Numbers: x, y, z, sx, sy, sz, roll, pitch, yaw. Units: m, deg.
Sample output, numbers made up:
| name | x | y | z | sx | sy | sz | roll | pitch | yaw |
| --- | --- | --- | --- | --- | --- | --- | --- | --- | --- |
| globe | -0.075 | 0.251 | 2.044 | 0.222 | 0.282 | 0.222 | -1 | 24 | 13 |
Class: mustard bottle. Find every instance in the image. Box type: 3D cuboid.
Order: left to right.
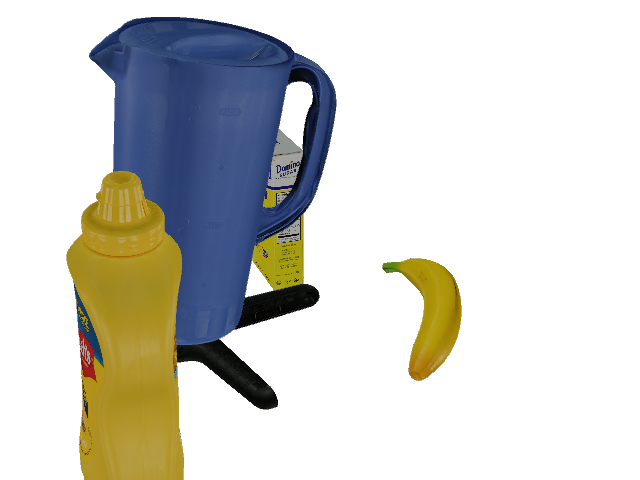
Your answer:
| name | x | y | z | sx | sy | sz | roll | pitch | yaw |
| --- | --- | --- | --- | --- | --- | --- | --- | --- | --- |
| mustard bottle | -0.103 | 0.051 | 0.568 | 0.058 | 0.192 | 0.096 | -5 | 33 | -15 |

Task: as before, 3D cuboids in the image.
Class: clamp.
| name | x | y | z | sx | sy | sz | roll | pitch | yaw |
| --- | --- | --- | --- | --- | --- | --- | --- | --- | --- |
| clamp | -0.114 | 0.093 | 1.021 | 0.210 | 0.036 | 0.164 | 3 | 36 | 7 |

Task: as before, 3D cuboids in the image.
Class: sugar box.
| name | x | y | z | sx | sy | sz | roll | pitch | yaw |
| --- | --- | --- | --- | --- | --- | --- | --- | --- | --- |
| sugar box | -0.054 | -0.038 | 1.295 | 0.048 | 0.176 | 0.093 | -11 | 26 | -18 |

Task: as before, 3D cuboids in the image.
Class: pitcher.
| name | x | y | z | sx | sy | sz | roll | pitch | yaw |
| --- | --- | --- | --- | --- | --- | --- | --- | --- | --- |
| pitcher | -0.091 | -0.045 | 0.837 | 0.149 | 0.243 | 0.144 | 21 | 27 | 25 |

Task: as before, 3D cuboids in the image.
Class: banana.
| name | x | y | z | sx | sy | sz | roll | pitch | yaw |
| --- | --- | --- | --- | --- | --- | --- | --- | --- | --- |
| banana | 0.110 | 0.069 | 1.076 | 0.070 | 0.037 | 0.198 | -30 | 27 | 12 |
